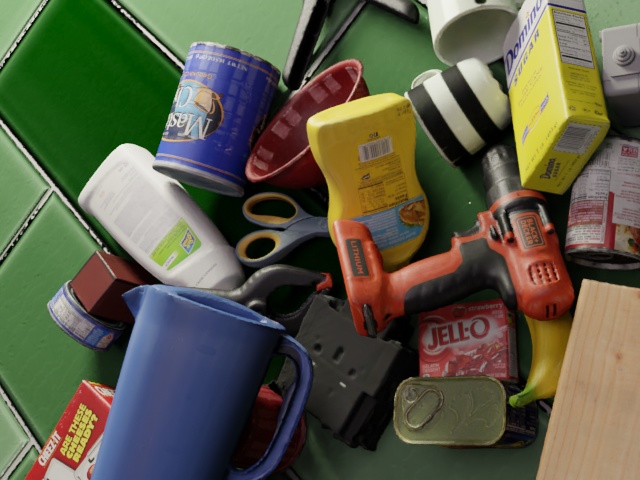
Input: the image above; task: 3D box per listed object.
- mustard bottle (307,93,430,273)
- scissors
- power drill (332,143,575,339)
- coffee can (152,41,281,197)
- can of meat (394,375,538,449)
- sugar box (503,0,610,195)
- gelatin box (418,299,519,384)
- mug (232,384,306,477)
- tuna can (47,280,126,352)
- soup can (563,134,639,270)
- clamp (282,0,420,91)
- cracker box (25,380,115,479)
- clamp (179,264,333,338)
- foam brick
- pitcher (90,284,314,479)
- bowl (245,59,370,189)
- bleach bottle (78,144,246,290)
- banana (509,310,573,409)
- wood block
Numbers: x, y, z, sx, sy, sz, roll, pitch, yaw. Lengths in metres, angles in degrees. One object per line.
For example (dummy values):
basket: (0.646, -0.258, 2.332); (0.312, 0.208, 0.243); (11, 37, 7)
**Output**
mustard bottle: (0.053, -0.033, 0.992); (0.058, 0.096, 0.191); (-144, 38, -62)
scissors: (-0.007, 0.001, 1.082); (0.202, 0.016, 0.096); (19, 71, 35)
power drill: (0.108, 0.001, 0.919); (0.187, 0.057, 0.184); (-13, 49, 4)
coffee can: (-0.110, -0.128, 1.144); (0.103, 0.102, 0.140); (13, 83, 35)
can of meat: (0.128, 0.151, 0.918); (0.102, 0.083, 0.057); (-6, 73, 31)
sugar box: (0.200, -0.137, 0.924); (0.093, 0.048, 0.176); (114, 158, -50)
gelatin box: (0.133, 0.095, 0.964); (0.089, 0.030, 0.073); (-9, 71, 31)
mug: (-0.076, 0.193, 1.041); (0.093, 0.081, 0.117); (12, 83, 35)
tuna can: (-0.259, 0.084, 1.190); (0.034, 0.086, 0.086); (-50, 56, 9)
soup can: (0.246, -0.031, 0.904); (0.069, 0.068, 0.102); (2, 76, 33)
clamp: (0.021, -0.277, 1.141); (0.165, 0.036, 0.210); (-18, 65, 26)
cracker box: (-0.205, 0.273, 1.110); (0.214, 0.072, 0.164); (34, 95, 36)
clamp: (-0.062, 0.085, 1.070); (0.171, 0.039, 0.120); (-16, 101, 6)
foam brick: (-0.226, 0.053, 1.183); (0.051, 0.078, 0.053); (-51, 55, 12)
pitcher: (-0.120, 0.169, 0.957); (0.149, 0.144, 0.243); (18, 90, 48)
bowl: (0.000, -0.104, 1.069); (0.162, 0.055, 0.162); (-39, 24, 21)
bleach bottle: (-0.163, 0.005, 1.166); (0.103, 0.068, 0.251); (-51, 58, 12)
banana: (0.183, 0.060, 0.916); (0.037, 0.069, 0.198); (-53, 29, 40)
wood block: (0.239, 0.145, 0.844); (0.090, 0.090, 0.206); (10, 82, 35)
